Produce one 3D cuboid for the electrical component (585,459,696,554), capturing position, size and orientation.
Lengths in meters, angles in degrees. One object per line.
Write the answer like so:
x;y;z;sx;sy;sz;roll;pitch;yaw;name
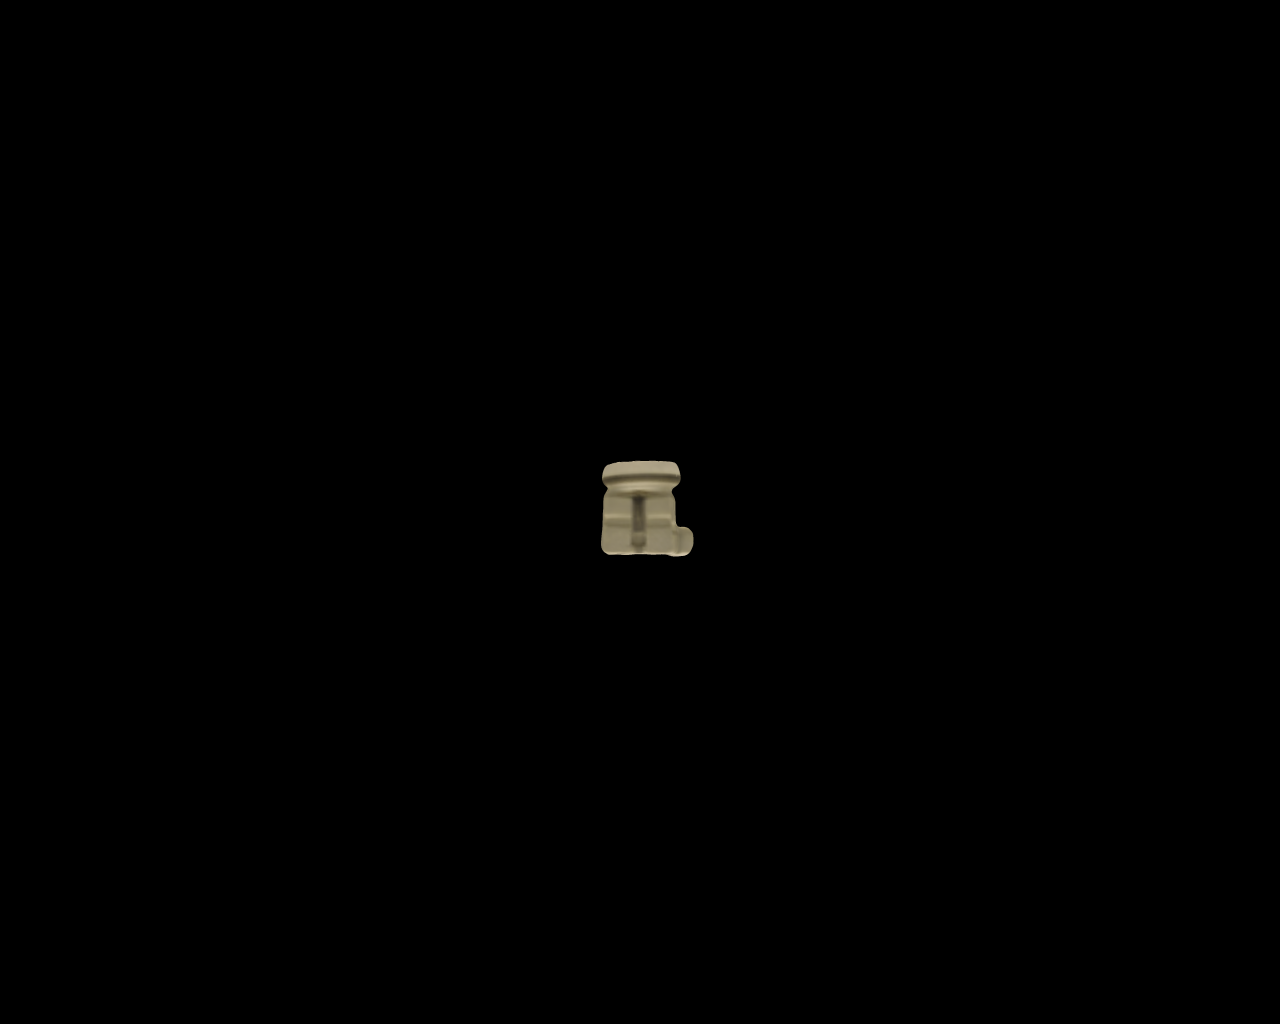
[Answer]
0.001;-0.003;0.650;0.066;0.055;0.048;0;-4;2;electrical component
